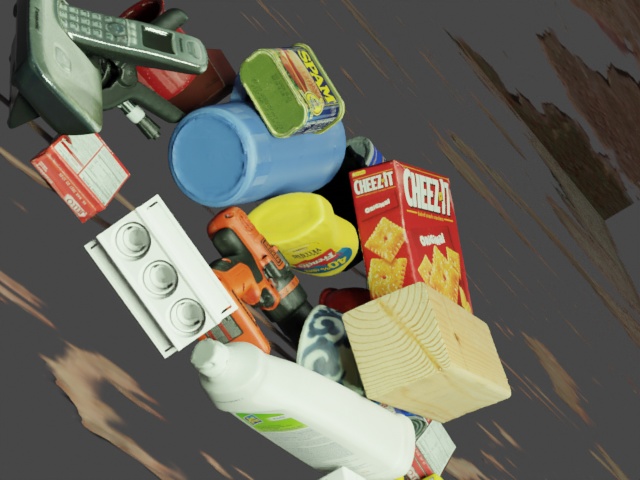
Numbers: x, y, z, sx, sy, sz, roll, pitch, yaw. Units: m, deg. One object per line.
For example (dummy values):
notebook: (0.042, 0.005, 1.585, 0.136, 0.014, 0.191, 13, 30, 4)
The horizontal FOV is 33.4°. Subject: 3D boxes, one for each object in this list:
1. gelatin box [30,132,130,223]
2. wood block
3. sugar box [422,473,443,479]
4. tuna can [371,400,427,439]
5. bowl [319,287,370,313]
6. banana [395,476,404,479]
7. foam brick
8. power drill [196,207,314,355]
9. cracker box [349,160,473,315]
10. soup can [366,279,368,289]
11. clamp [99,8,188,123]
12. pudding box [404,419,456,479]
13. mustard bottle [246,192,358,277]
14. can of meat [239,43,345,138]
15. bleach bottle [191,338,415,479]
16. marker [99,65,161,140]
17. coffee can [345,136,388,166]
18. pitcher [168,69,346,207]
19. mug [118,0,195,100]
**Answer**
gelatin box: (-0.217, -0.065, 0.973, 0.073, 0.030, 0.089, 52, 21, -16)
wood block: (0.114, 0.119, 1.084, 0.205, 0.090, 0.091, 32, 37, -60)
sugar box: (0.136, 0.346, 1.139, 0.093, 0.048, 0.176, 48, 26, -23)
tuna can: (0.069, 0.199, 1.145, 0.086, 0.086, 0.034, 28, 33, -52)
bowl: (0.068, 0.116, 1.311, 0.162, 0.055, 0.162, 47, 23, -26)
banana: (0.069, 0.293, 1.084, 0.198, 0.037, 0.069, -91, 161, -53)
foam brick: (-0.142, -0.181, 1.247, 0.053, 0.078, 0.051, 58, 19, 1)
power drill: (-0.067, 0.066, 1.081, 0.184, 0.057, 0.187, 52, 18, -8)
cracker box: (0.117, 0.022, 1.290, 0.164, 0.072, 0.214, 9, 70, -60)
soup can: (0.117, 0.069, 1.473, 0.102, 0.069, 0.068, 30, 33, -49)
clamp: (-0.199, -0.164, 1.088, 0.171, 0.039, 0.120, -23, 114, -39)
pudding box: (0.115, 0.236, 1.263, 0.090, 0.039, 0.113, 58, 22, 2)
mustard bottle: (-0.008, 0.002, 1.241, 0.191, 0.096, 0.058, 38, 37, -64)
can of meat: (-0.032, -0.162, 1.159, 0.102, 0.058, 0.083, 59, 30, 6)
bleach bottle: (-0.019, 0.154, 0.987, 0.250, 0.103, 0.068, 39, 46, -41)
marker: (-0.212, -0.151, 1.127, 0.121, 0.020, 0.020, 47, 23, -24)
coffee can: (0.073, -0.064, 1.520, 0.140, 0.103, 0.103, 44, 24, -31)
pitcher: (-0.073, -0.116, 1.228, 0.149, 0.145, 0.242, 48, 22, 8)
mug: (-0.191, -0.210, 1.186, 0.117, 0.093, 0.081, 23, -19, 52)
